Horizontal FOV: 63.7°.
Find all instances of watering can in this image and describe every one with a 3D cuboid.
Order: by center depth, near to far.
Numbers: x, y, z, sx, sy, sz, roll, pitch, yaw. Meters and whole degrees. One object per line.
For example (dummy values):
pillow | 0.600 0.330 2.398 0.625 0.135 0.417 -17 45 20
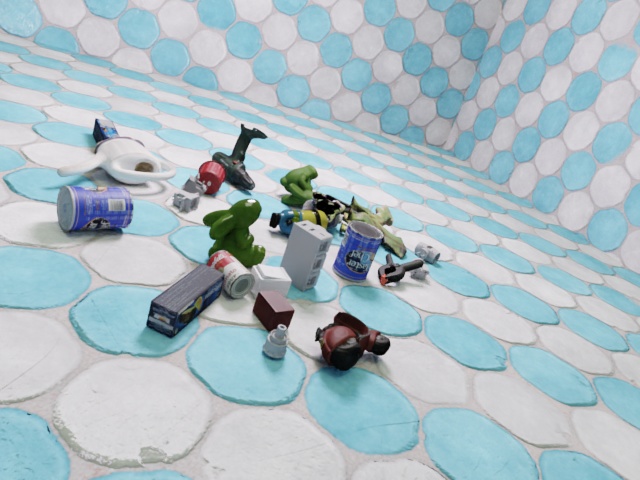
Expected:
watering can | -0.598 -0.229 1.504 0.348 0.102 0.227 -2 30 -41

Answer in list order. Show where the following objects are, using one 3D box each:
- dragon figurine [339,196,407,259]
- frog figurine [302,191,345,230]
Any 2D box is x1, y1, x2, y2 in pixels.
dragon figurine | 0.183 -0.021 1.684 0.242 0.120 0.419 25 30 -7
frog figurine | 0.005 -0.086 1.707 0.137 0.124 0.158 6 -12 -10
